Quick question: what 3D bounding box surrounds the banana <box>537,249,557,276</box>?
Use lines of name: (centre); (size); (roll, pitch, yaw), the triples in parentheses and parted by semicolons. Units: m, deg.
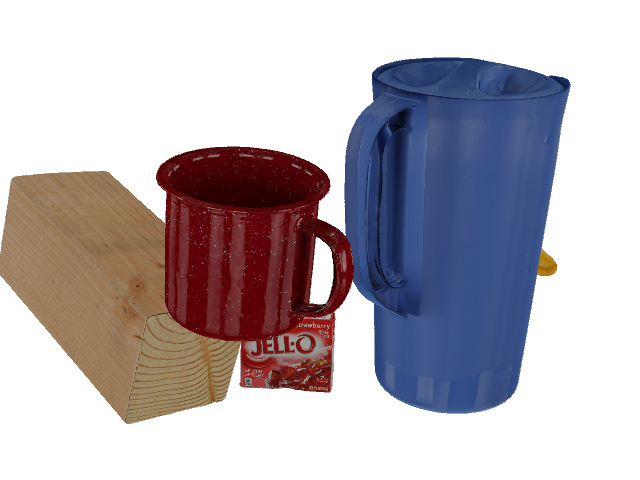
banana: (0.145, 0.003, 1.100); (0.198, 0.037, 0.069); (9, 36, 13)

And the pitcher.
pitcher: (0.089, -0.002, 0.755); (0.149, 0.243, 0.145); (2, 20, 1)

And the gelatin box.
gelatin box: (-0.032, 0.104, 1.017); (0.089, 0.073, 0.030); (3, 13, 5)

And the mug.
mug: (-0.034, 0.005, 0.580); (0.117, 0.081, 0.093); (18, 27, 26)

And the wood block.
wood block: (-0.154, 0.034, 0.806); (0.090, 0.091, 0.206); (-7, 34, -42)
